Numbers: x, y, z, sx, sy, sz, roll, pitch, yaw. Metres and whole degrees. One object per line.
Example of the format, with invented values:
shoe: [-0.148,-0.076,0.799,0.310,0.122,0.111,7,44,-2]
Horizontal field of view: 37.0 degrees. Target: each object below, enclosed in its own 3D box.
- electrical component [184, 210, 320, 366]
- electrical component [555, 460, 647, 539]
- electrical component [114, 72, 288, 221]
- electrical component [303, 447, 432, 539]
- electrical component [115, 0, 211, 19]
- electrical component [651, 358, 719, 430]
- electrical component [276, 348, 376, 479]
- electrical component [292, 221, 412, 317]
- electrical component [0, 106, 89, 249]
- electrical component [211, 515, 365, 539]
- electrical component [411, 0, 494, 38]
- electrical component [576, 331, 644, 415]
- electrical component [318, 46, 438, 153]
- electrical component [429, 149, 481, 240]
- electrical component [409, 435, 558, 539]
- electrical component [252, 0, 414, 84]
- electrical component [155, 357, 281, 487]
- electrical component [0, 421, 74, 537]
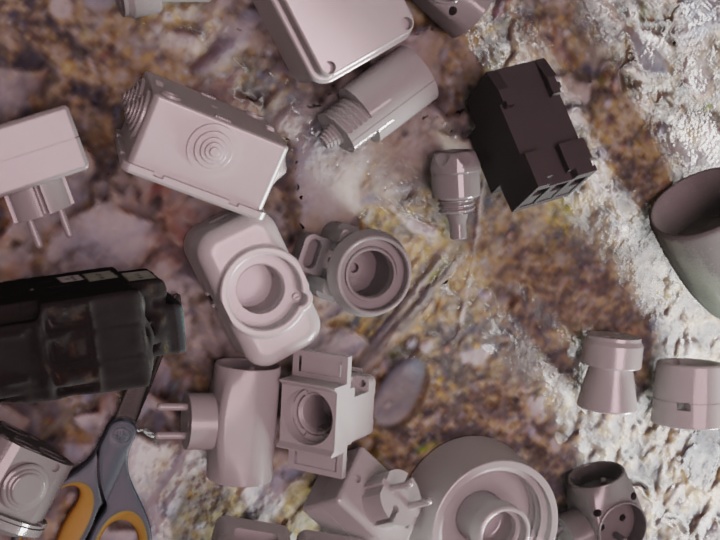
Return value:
electrical component: [-0.068,0.010,0.689,0.054,0.059,0.095,-28,106,-15]
electrical component: [0.171,0.194,0.808,0.079,0.044,0.077,-20,103,-17]
electrical component: [-0.096,-0.077,0.648,0.100,0.099,0.048,20,103,-21]
electrical component: [0.015,0.156,0.723,0.065,0.077,0.047,46,46,-19]
electrical component: [-0.122,-0.179,0.653,0.055,0.045,0.045,-18,103,-17]
electrical component: [0.251,0.093,0.820,0.055,0.055,0.047,0,93,-20]
electrical component: [-0.021,0.092,0.713,0.064,0.042,0.081,-10,106,-62]
electrical component: [0.000,0.000,0.714,0.078,0.057,0.058,19,90,-21]
electrical component: [-0.195,-0.052,0.641,0.066,0.047,0.076,-21,104,-17]
electrical component: [-0.063,0.261,0.704,0.105,0.060,0.186,13,103,-12]
electrical component: [0.059,-0.210,0.715,0.077,0.044,0.079,38,83,-20]
electrical component: [0.186,0.076,0.798,0.045,0.045,0.055,2,96,-20]
electrical component: [0.007,-0.107,0.710,0.081,0.043,0.043,-38,108,-12]
electrical component: [0.067,-0.052,0.744,0.035,0.035,0.061,-8,103,-19]
electrical component: [0.090,0.179,0.768,0.108,0.060,0.108,-3,98,-20]
electrical component: [-0.026,-0.182,0.681,0.078,0.057,0.113,-32,107,-13]
electrical component: [-0.093,0.098,0.699,0.079,0.044,0.077,3,96,-20]
electrical component: [-0.216,0.121,0.640,0.080,0.080,0.051,32,80,-21]
